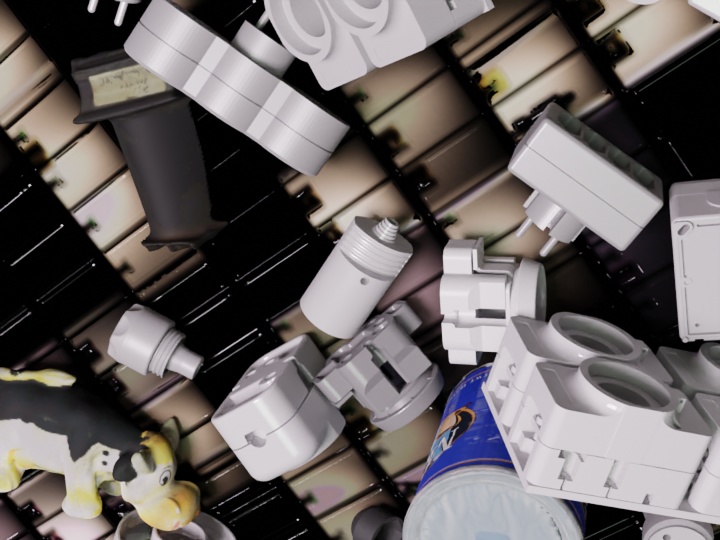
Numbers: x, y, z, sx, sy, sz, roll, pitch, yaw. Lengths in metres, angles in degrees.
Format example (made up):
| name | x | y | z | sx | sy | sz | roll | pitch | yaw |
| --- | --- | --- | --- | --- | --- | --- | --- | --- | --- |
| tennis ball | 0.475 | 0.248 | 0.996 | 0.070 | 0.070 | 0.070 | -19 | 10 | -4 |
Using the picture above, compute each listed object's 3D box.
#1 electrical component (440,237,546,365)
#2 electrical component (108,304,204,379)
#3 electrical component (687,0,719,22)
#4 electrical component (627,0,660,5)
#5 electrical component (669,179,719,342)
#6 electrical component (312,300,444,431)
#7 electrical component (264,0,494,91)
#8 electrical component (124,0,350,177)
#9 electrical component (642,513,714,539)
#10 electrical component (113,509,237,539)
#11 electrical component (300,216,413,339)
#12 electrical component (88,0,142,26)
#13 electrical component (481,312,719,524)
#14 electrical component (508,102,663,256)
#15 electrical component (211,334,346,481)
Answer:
| name | x | y | z | sx | sy | sz | roll | pitch | yaw |
| --- | --- | --- | --- | --- | --- | --- | --- | --- | --- |
| electrical component | 0.084 | 0.021 | 0.668 | 0.057 | 0.058 | 0.078 | 2 | 111 | 17 |
| electrical component | -0.140 | 0.054 | 0.748 | 0.062 | 0.043 | 0.043 | 28 | 115 | 2 |
| electrical component | 0.219 | -0.139 | 0.558 | 0.083 | 0.075 | 0.047 | 30 | 116 | 2 |
| electrical component | 0.123 | -0.196 | 0.545 | 0.052 | 0.074 | 0.138 | 15 | 140 | 56 |
| electrical component | 0.215 | -0.003 | 0.626 | 0.062 | 0.061 | 0.096 | -4 | 118 | 16 |
| electrical component | 0.017 | 0.067 | 0.700 | 0.078 | 0.058 | 0.057 | -42 | 100 | -10 |
| electrical component | -0.022 | -0.199 | 0.578 | 0.105 | 0.060 | 0.186 | -9 | 113 | 57 |
| electrical component | -0.063 | -0.124 | 0.643 | 0.138 | 0.052 | 0.073 | 33 | 99 | -12 |
| electrical component | 0.205 | 0.167 | 0.695 | 0.045 | 0.055 | 0.045 | 5 | 112 | 13 |
| electrical component | -0.138 | 0.218 | 0.785 | 0.099 | 0.099 | 0.064 | 19 | 108 | 7 |
| electrical component | 0.000 | 0.000 | 0.689 | 0.043 | 0.043 | 0.081 | 34 | 115 | 0 |
| electrical component | -0.144 | -0.188 | 0.651 | 0.077 | 0.044 | 0.079 | 27 | 115 | 3 |
| electrical component | 0.176 | 0.085 | 0.611 | 0.186 | 0.105 | 0.060 | 12 | 112 | -12 |
| electrical component | 0.123 | -0.042 | 0.638 | 0.083 | 0.047 | 0.075 | 36 | 116 | -1 |
| electrical component | -0.049 | 0.093 | 0.710 | 0.054 | 0.095 | 0.059 | -30 | 101 | 23 |
